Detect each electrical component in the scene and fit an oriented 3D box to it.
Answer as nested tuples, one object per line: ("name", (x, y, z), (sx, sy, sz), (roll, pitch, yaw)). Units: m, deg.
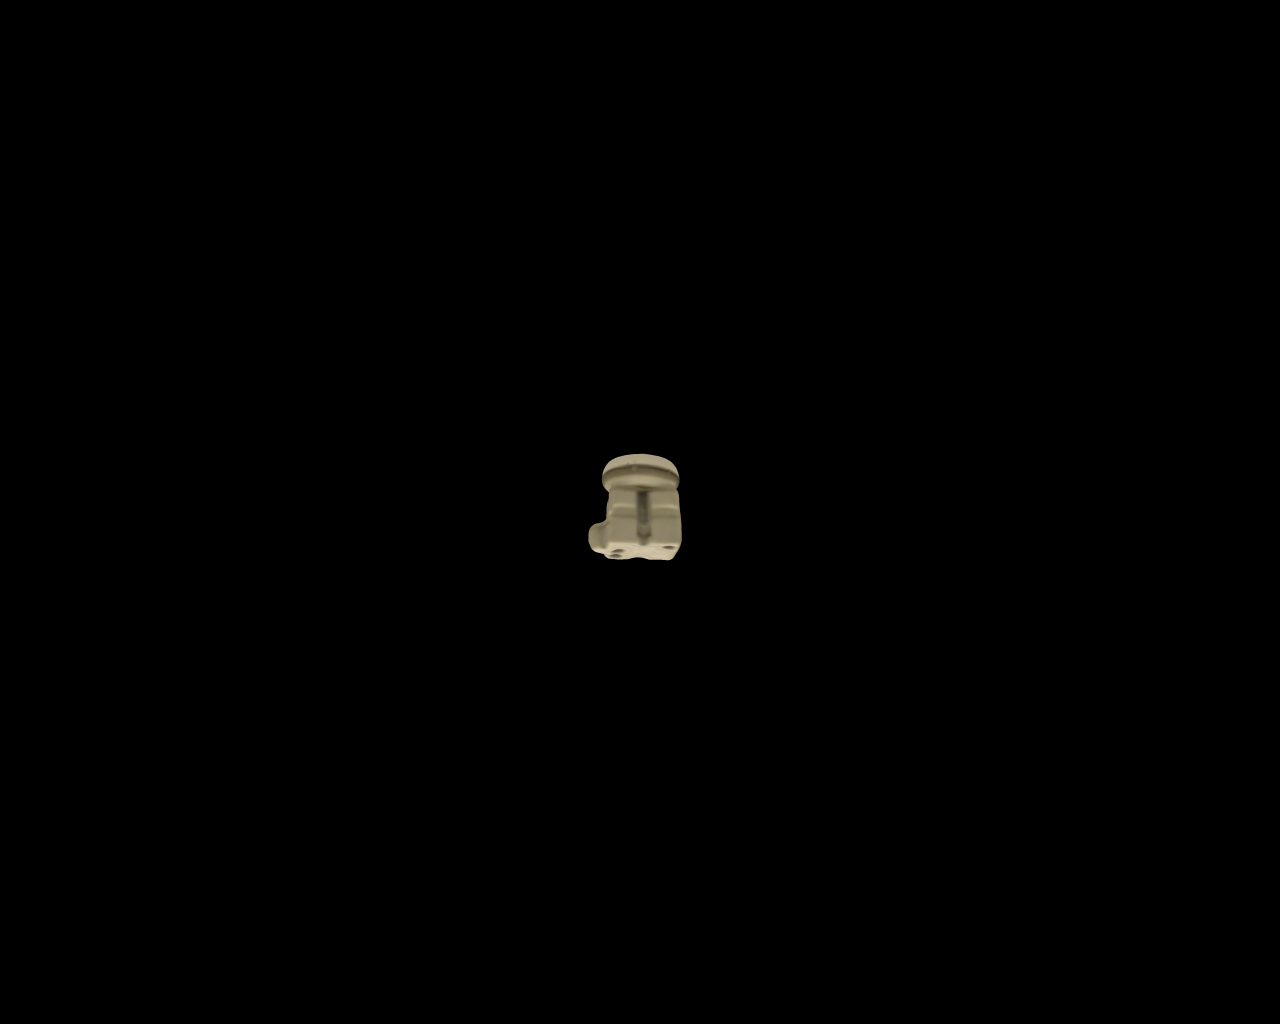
("electrical component", (0.001, -0.003, 0.650), (0.066, 0.055, 0.048), (2, -19, -7))
